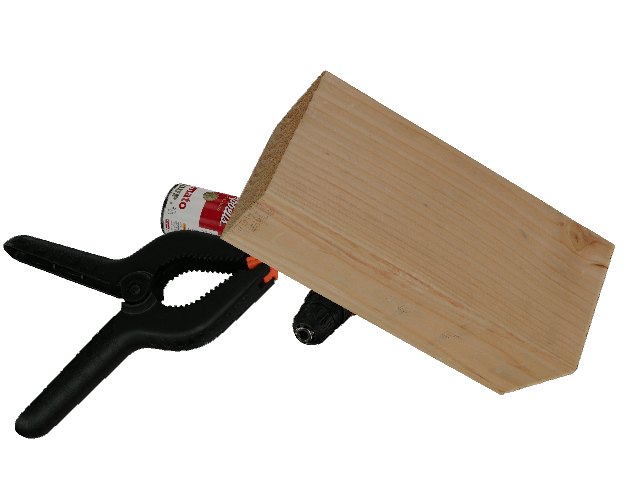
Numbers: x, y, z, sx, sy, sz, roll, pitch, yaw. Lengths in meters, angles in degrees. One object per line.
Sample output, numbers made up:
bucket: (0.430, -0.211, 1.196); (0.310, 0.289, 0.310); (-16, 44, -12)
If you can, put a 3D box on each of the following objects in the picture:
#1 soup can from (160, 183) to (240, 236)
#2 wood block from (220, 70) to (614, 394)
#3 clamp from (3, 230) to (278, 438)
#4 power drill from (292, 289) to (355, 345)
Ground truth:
soup can: (-0.127, -0.024, 1.251); (0.102, 0.068, 0.068); (14, 4, 18)
wood block: (0.058, 0.001, 0.643); (0.206, 0.090, 0.090); (29, -26, -11)
clamp: (-0.138, 0.037, 0.784); (0.210, 0.164, 0.036); (-21, -30, -1)
power drill: (0.080, 0.067, 1.139); (0.188, 0.057, 0.184); (9, 30, 21)
